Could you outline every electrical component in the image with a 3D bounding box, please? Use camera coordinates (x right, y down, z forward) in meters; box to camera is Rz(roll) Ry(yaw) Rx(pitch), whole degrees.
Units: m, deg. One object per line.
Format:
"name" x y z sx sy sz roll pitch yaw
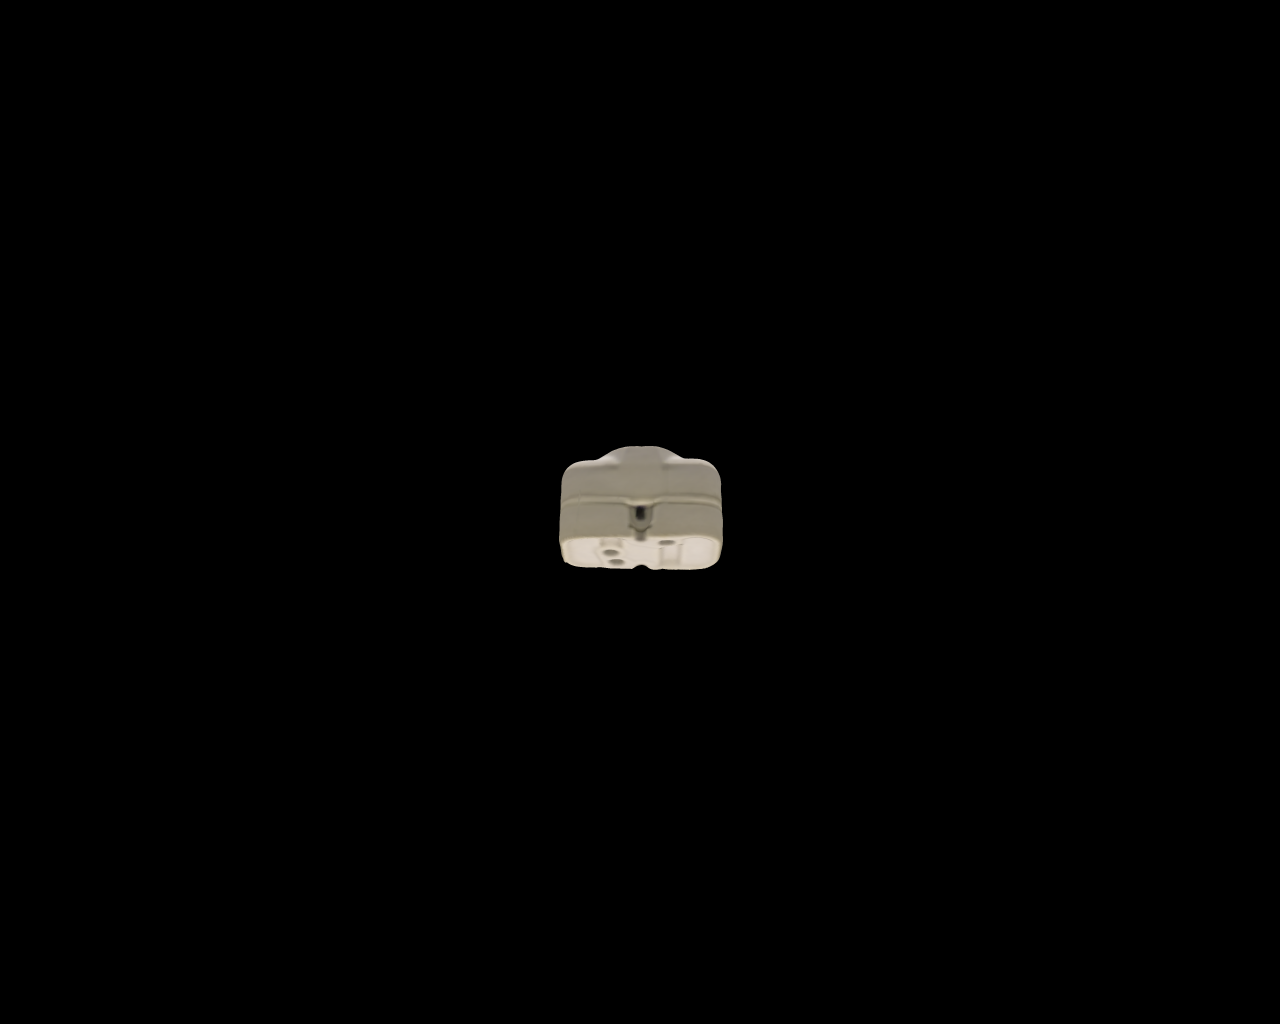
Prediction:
"electrical component" 0.001 -0.003 0.650 0.095 0.059 0.053 0 -24 0
